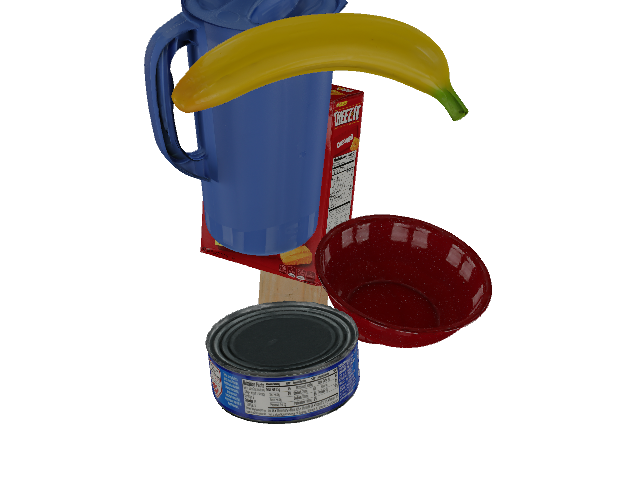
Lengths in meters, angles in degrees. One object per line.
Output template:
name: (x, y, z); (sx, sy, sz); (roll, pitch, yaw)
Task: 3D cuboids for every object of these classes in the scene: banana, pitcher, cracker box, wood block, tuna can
banana: (0.002, -0.116, 0.692); (0.197, 0.069, 0.037); (-1, -24, -13)
pitcher: (-0.062, -0.107, 0.949); (0.149, 0.243, 0.145); (8, 36, 8)
cracker box: (-0.047, -0.072, 1.183); (0.164, 0.214, 0.072); (16, 24, 27)
wood block: (-0.035, 0.053, 1.493); (0.090, 0.206, 0.090); (7, 22, 6)
tuna can: (-0.020, 0.068, 0.602); (0.086, 0.034, 0.086); (-3, 23, 1)

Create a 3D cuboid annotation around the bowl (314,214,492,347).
bowl: (0.071, 0.046, 0.968); (0.162, 0.055, 0.162); (7, 39, -5)

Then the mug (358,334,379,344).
mug: (0.077, 0.074, 1.270); (0.117, 0.081, 0.093); (25, 34, 33)
